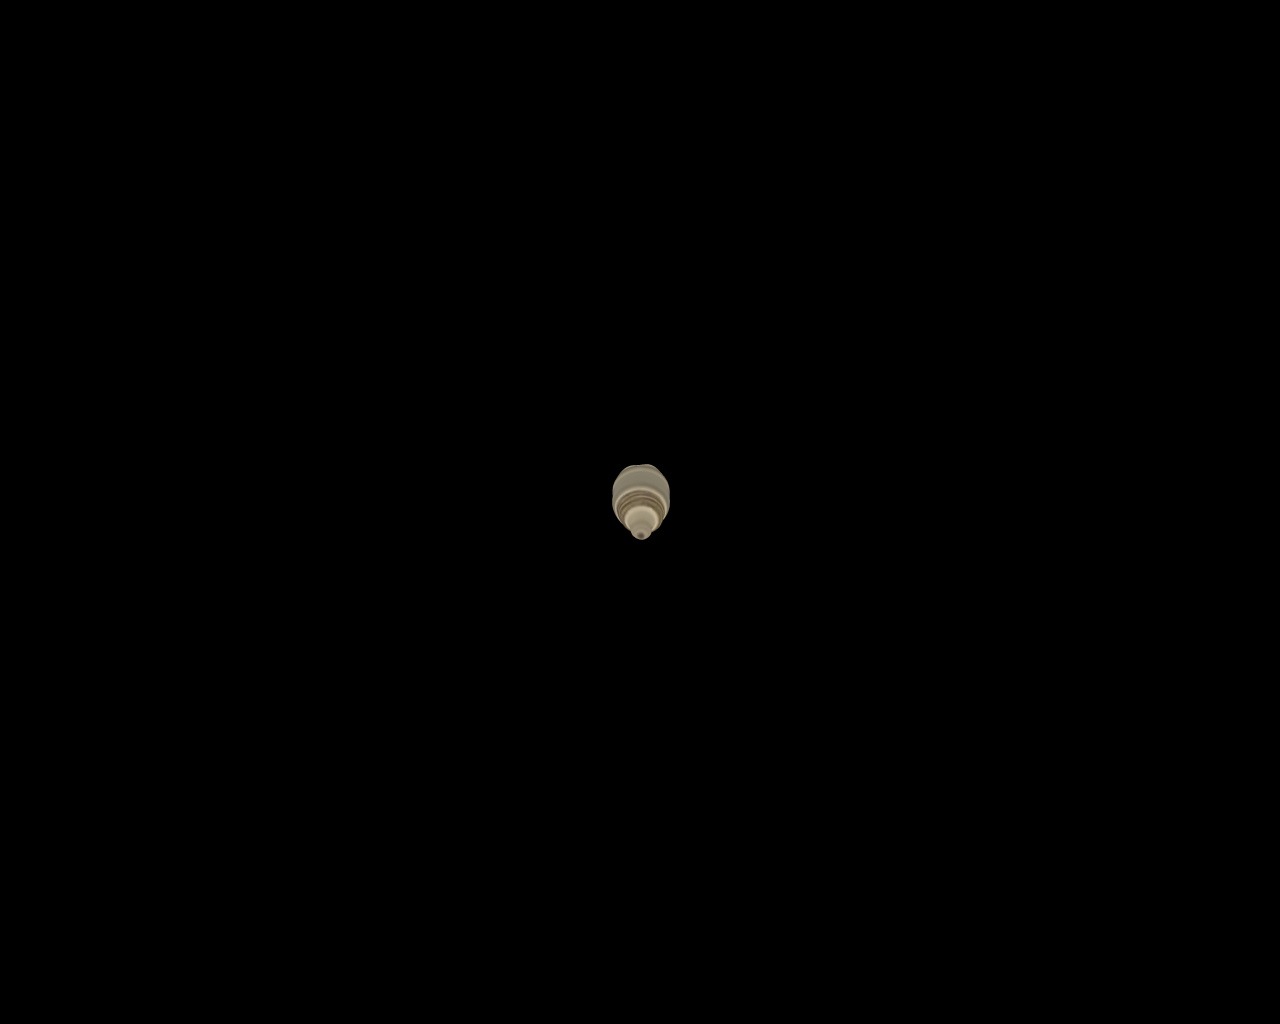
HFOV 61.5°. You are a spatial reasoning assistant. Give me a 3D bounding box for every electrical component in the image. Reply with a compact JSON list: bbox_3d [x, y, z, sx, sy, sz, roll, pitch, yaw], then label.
[{"bbox_3d":[0.001,-0.003,0.650,0.035,0.035,0.061,0,34,0],"label":"electrical component"}]
